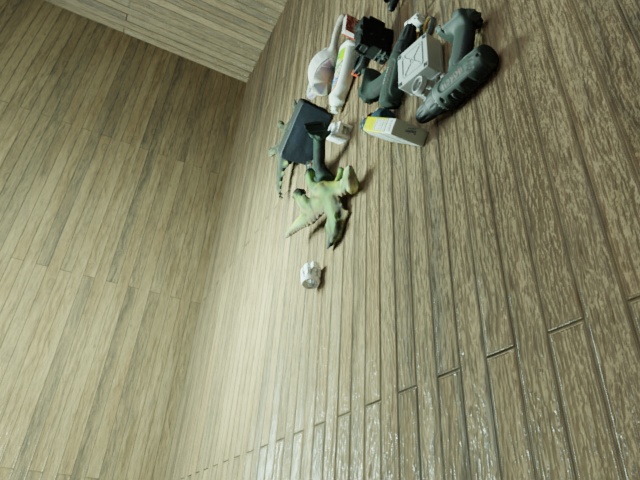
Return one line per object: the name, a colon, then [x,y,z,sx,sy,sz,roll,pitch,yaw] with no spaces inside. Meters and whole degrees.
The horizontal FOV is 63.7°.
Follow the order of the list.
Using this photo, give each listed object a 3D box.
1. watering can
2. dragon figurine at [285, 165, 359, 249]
watering can: [0.031,-0.696,1.999,0.103,0.342,0.229,17,27,-21]
dragon figurine: [0.005,-0.079,1.568,0.122,0.402,0.248,12,38,-26]
